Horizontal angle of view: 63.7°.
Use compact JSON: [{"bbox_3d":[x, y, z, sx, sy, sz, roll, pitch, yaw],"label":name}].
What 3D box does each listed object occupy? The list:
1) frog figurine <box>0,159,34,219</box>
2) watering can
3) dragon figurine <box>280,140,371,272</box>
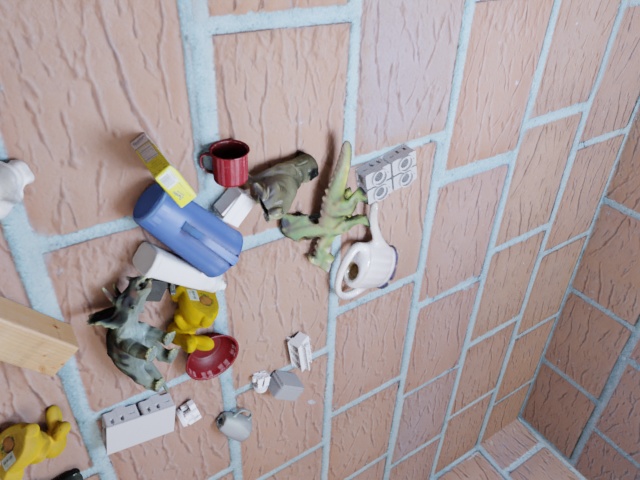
[{"bbox_3d":[-0.615,-0.096,0.934,0.135,0.122,0.163,56,43,-38],"label":"frog figurine"},{"bbox_3d":[0.167,0.045,1.639,0.224,0.105,0.343,7,114,-43],"label":"watering can"},{"bbox_3d":[0.004,-0.072,1.436,0.244,0.124,0.401,-25,131,-13],"label":"dragon figurine"}]
